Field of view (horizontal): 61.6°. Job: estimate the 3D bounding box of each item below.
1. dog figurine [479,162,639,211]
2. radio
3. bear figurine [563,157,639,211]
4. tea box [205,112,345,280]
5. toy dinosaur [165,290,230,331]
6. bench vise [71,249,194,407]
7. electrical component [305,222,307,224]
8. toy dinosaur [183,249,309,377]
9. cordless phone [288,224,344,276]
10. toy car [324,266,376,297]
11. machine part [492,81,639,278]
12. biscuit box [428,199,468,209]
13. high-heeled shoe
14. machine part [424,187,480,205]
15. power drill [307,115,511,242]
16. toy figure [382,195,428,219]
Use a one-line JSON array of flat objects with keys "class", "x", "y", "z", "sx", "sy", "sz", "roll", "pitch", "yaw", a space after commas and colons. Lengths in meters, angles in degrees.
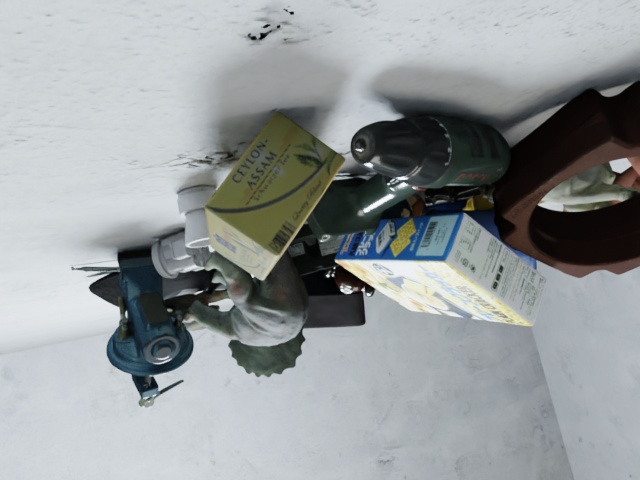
[{"class": "dog figurine", "x": 0.305, "y": -0.083, "z": 0.734, "sx": 0.191, "sy": 0.121, "sz": 0.172, "roll": -1, "pitch": 165, "yaw": 8}, {"class": "radio", "x": 0.007, "y": 0.079, "z": 1.014, "sx": 0.131, "sy": 0.073, "sz": 0.230, "roll": -5, "pitch": -158, "yaw": -2}, {"class": "bear figurine", "x": 0.466, "y": -0.104, "z": 0.802, "sx": 0.132, "sy": 0.120, "sz": 0.195, "roll": 27, "pitch": 155, "yaw": 23}, {"class": "tea box", "x": -0.045, "y": -0.028, "z": 0.472, "sx": 0.098, "sy": 0.068, "sz": 0.169, "roll": -56, "pitch": -179, "yaw": -16}, {"class": "toy dinosaur", "x": -0.306, "y": 0.133, "z": 1.109, "sx": 0.198, "sy": 0.105, "sz": 0.472, "roll": -6, "pitch": 180, "yaw": -28}, {"class": "bench vise", "x": -0.265, "y": 0.141, "z": 0.804, "sx": 0.129, "sy": 0.240, "sz": 0.224, "roll": -14, "pitch": -144, "yaw": -38}, {"class": "electrical component", "x": -0.007, "y": -0.041, "z": 0.744, "sx": 0.063, "sy": 0.021, "sz": 0.094, "roll": -4, "pitch": 169, "yaw": -43}, {"class": "toy dinosaur", "x": -0.079, "y": 0.092, "z": 0.780, "sx": 0.192, "sy": 0.131, "sz": 0.404, "roll": 32, "pitch": 151, "yaw": -3}, {"class": "cordless phone", "x": -0.001, "y": -0.003, "z": 0.883, "sx": 0.147, "sy": 0.088, "sz": 0.184, "roll": -15, "pitch": -177, "yaw": 8}, {"class": "toy car", "x": 0.069, "y": 0.036, "z": 0.947, "sx": 0.089, "sy": 0.053, "sz": 0.202, "roll": 21, "pitch": -153, "yaw": 5}, {"class": "machine part", "x": 0.305, "y": -0.055, "z": 0.576, "sx": 0.201, "sy": 0.087, "sz": 0.201, "roll": 22, "pitch": 140, "yaw": -22}, {"class": "biscuit box", "x": 0.282, "y": -0.045, "z": 1.024, "sx": 0.203, "sy": 0.059, "sz": 0.063, "roll": -11, "pitch": 173, "yaw": -12}, {"class": "high-heeled shoe", "x": -0.272, "y": 0.061, "z": 0.972, "sx": 0.249, "sy": 0.086, "sz": 0.145, "roll": 4, "pitch": -157, "yaw": 3}, {"class": "machine part", "x": 0.225, "y": -0.078, "z": 0.798, "sx": 0.139, "sy": 0.039, "sz": 0.084, "roll": -13, "pitch": 167, "yaw": 11}, {"class": "power drill", "x": 0.067, "y": -0.065, "z": 0.546, "sx": 0.232, "sy": 0.086, "sz": 0.207, "roll": -10, "pitch": 164, "yaw": -38}, {"class": "toy figure", "x": 0.117, "y": -0.043, "z": 0.796, "sx": 0.154, "sy": 0.064, "sz": 0.057, "roll": -10, "pitch": 135, "yaw": -50}]
